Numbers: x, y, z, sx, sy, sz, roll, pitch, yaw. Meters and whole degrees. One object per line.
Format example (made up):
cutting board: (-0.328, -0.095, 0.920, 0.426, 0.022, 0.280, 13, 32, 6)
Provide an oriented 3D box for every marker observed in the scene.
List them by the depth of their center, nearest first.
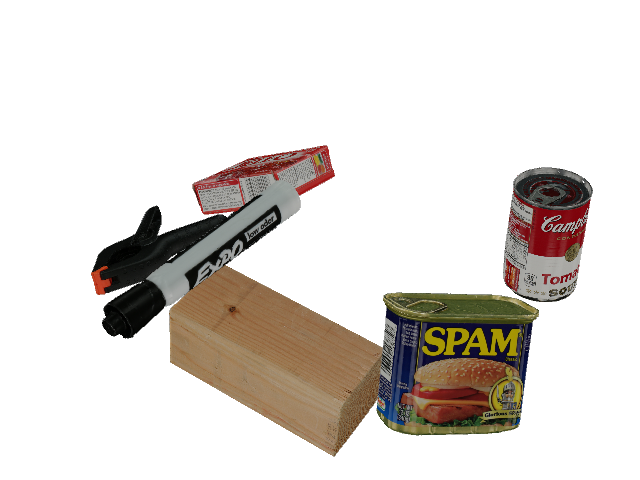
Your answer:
marker: (-0.055, 0.008, 0.504, 0.020, 0.020, 0.120, 0, 31, 48)

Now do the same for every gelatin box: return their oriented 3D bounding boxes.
gelatin box: (-0.045, -0.049, 0.851, 0.089, 0.030, 0.073, -5, 16, 39)

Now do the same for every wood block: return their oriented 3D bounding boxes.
wood block: (-0.046, 0.119, 1.100, 0.206, 0.090, 0.090, 27, 48, 20)

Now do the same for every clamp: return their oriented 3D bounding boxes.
clamp: (-0.183, 0.008, 1.194, 0.120, 0.039, 0.171, -3, 29, 30)

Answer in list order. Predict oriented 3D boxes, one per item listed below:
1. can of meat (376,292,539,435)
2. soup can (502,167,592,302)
can of meat: (0.090, 0.083, 0.719, 0.102, 0.084, 0.057, 2, 10, -17)
soup can: (0.201, -0.004, 0.953, 0.068, 0.102, 0.068, 0, 33, 0)
